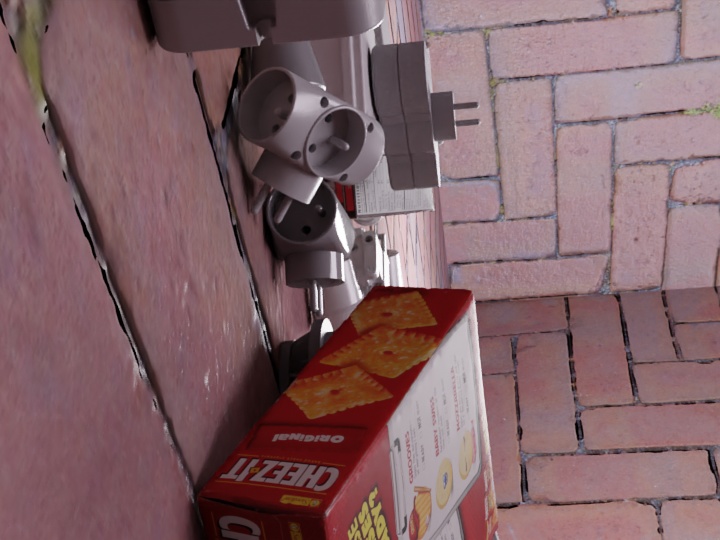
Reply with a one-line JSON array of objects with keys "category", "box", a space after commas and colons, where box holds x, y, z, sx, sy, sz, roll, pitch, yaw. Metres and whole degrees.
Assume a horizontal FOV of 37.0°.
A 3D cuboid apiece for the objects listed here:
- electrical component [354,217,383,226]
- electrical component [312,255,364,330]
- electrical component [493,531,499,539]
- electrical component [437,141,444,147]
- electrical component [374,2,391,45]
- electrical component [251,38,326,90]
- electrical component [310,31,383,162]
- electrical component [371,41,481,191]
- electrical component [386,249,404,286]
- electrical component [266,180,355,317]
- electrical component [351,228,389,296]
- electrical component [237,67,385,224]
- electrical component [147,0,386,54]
[{"category": "electrical component", "box": [0.006, -0.059, 1.037, 0.061, 0.035, 0.035, -56, 141, -76]}, {"category": "electrical component", "box": [-0.018, 0.015, 0.774, 0.040, 0.040, 0.046, -73, 152, -71]}, {"category": "electrical component", "box": [0.066, 0.216, 0.776, 0.108, 0.056, 0.108, 129, -54, -77]}, {"category": "electrical component", "box": [0.046, -0.160, 1.179, 0.059, 0.095, 0.053, -64, 149, -77]}, {"category": "electrical component", "box": [-0.005, -0.199, 0.939, 0.078, 0.057, 0.113, -85, 169, -52]}, {"category": "electrical component", "box": [-0.046, -0.132, 0.624, 0.044, 0.044, 0.065, 21, 60, -82]}, {"category": "electrical component", "box": [-0.019, -0.137, 0.781, 0.108, 0.056, 0.108, 50, 36, -78]}, {"category": "electrical component", "box": [0.054, -0.114, 0.809, 0.138, 0.074, 0.052, 76, 12, -55]}, {"category": "electrical component", "box": [0.023, 0.017, 1.087, 0.079, 0.043, 0.077, -69, 153, -75]}, {"category": "electrical component", "box": [-0.029, -0.011, 0.668, 0.077, 0.044, 0.079, 54, 32, -77]}, {"category": "electrical component", "box": [0.000, 0.000, 0.921, 0.063, 0.042, 0.081, 67, 19, -60]}, {"category": "electrical component", "box": [-0.035, -0.063, 0.602, 0.077, 0.044, 0.079, 21, 101, -48]}, {"category": "electrical component", "box": [-0.040, -0.129, 0.437, 0.053, 0.095, 0.059, -84, 168, -53]}]
